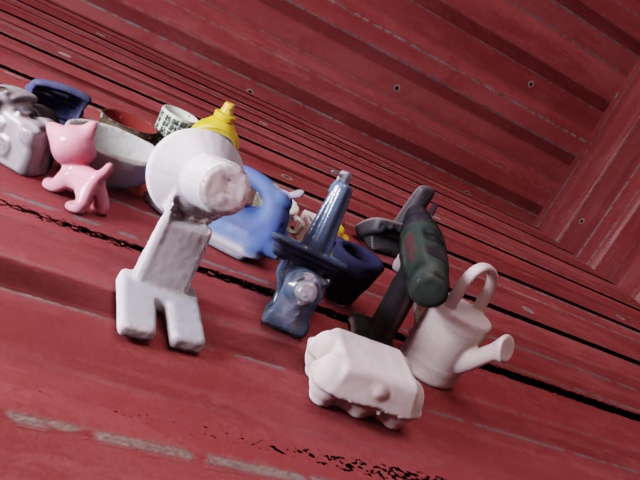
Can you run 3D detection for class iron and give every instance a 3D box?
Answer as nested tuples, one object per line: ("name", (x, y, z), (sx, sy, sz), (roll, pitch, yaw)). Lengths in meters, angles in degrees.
("iron", (-0.157, -0.072, 0.957), (0.258, 0.141, 0.118), (27, 17, -2))

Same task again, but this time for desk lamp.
("desk lamp", (-0.153, -0.015, 0.675), (0.118, 0.213, 0.202), (18, 19, -28))

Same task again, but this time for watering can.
("watering can", (0.213, 0.124, 0.861), (0.172, 0.194, 0.101), (35, 19, 23))

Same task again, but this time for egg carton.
("egg carton", (0.053, 0.169, 0.700), (0.151, 0.069, 0.107), (22, 18, -18))

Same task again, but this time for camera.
("camera", (-0.453, -0.178, 0.884), (0.143, 0.101, 0.137), (30, 17, 7))

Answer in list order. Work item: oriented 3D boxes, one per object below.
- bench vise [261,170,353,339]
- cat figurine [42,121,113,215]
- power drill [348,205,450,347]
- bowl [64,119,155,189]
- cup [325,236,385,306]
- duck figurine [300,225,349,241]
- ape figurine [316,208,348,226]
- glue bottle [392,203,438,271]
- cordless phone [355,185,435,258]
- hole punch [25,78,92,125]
("bench vise", (0.003, 0.018, 0.806), (0.122, 0.219, 0.207), (19, 19, -26))
("cat figurine", (-0.348, -0.115, 0.833), (0.127, 0.117, 0.067), (35, 18, 22))
("power drill", (0.123, 0.065, 0.870), (0.076, 0.208, 0.229), (24, 17, -12))
("bowl", (-0.348, -0.133, 0.956), (0.167, 0.074, 0.167), (25, 17, -8))
("cup", (0.041, 0.054, 0.970), (0.092, 0.095, 0.117), (8, 25, -47))
("duck figurine", (0.010, 0.004, 1.085), (0.105, 0.086, 0.077), (12, 23, -40))
("ape figurine", (0.037, -0.067, 1.320), (0.076, 0.092, 0.078), (28, 17, 1))
("glue bottle", (0.218, -0.007, 1.282), (0.037, 0.173, 0.078), (28, 17, 2))
("cordless phone", (0.183, -0.059, 1.360), (0.148, 0.185, 0.093), (13, 22, -39))
("hole punch", (-0.497, -0.262, 1.074), (0.109, 0.091, 0.100), (14, 22, -38))
